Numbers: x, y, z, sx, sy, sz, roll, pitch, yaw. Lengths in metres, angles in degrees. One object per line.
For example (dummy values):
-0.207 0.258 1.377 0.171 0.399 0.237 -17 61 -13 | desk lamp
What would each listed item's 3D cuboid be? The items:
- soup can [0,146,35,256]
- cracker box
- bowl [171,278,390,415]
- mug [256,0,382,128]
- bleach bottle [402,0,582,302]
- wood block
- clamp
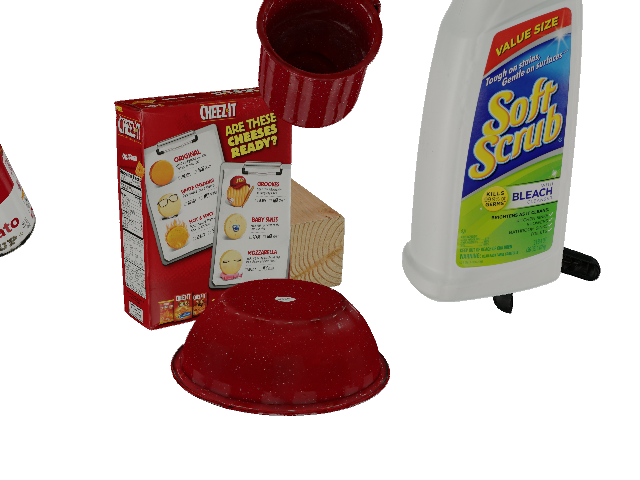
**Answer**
-0.278 -0.042 0.857 0.068 0.068 0.102 0 -42 12 | soup can
-0.112 -0.035 1.043 0.163 0.214 0.072 -11 20 -34 | cracker box
-0.028 0.068 0.777 0.162 0.055 0.162 3 17 -1 | bowl
0.003 -0.147 0.820 0.093 0.117 0.081 40 -24 12 | mug
0.102 -0.090 0.631 0.102 0.251 0.068 -9 29 -13 | bleach bottle
-0.059 -0.018 1.307 0.090 0.090 0.206 -10 26 -25 | wood block
0.198 0.005 1.084 0.120 0.039 0.171 -8 40 -20 | clamp
